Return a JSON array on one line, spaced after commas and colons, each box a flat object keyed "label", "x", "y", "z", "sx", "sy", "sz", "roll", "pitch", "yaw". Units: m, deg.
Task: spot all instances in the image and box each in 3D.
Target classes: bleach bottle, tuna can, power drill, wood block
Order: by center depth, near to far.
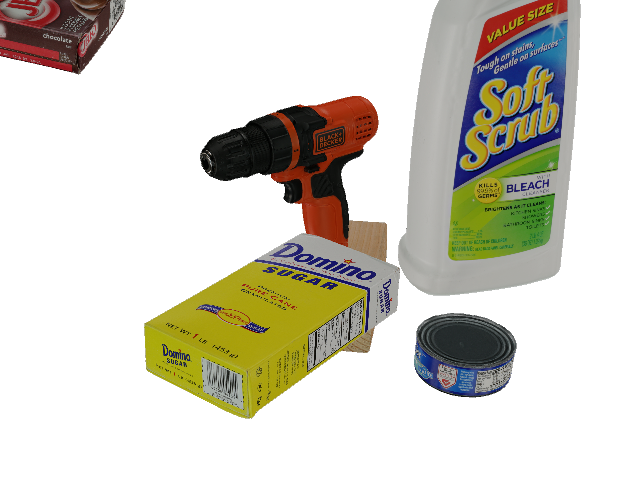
[{"label": "bleach bottle", "x": 0.097, "y": -0.094, "z": 0.614, "sx": 0.102, "sy": 0.251, "sz": 0.068, "roll": -7, "pitch": 28, "yaw": -10}, {"label": "tuna can", "x": 0.124, "y": 0.098, "z": 0.920, "sx": 0.086, "sy": 0.034, "sz": 0.086, "roll": 3, "pitch": 26, "yaw": -2}, {"label": "power drill", "x": -0.025, "y": -0.030, "z": 0.977, "sx": 0.184, "sy": 0.188, "sz": 0.057, "roll": -19, "pitch": 33, "yaw": -32}, {"label": "wood block", "x": 0.030, "y": 0.052, "z": 1.333, "sx": 0.091, "sy": 0.090, "sz": 0.206, "roll": 4, "pitch": 22, "yaw": 7}]

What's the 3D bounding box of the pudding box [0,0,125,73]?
[{"label": "pudding box", "x": -0.207, "y": -0.176, "z": 0.816, "sx": 0.090, "sy": 0.039, "sz": 0.113, "roll": 14, "pitch": 36, "yaw": 2}]

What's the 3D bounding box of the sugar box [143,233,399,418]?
[{"label": "sugar box", "x": -0.029, "y": 0.053, "z": 0.752, "sx": 0.093, "sy": 0.048, "sz": 0.175, "roll": 21, "pitch": 35, "yaw": 30}]
